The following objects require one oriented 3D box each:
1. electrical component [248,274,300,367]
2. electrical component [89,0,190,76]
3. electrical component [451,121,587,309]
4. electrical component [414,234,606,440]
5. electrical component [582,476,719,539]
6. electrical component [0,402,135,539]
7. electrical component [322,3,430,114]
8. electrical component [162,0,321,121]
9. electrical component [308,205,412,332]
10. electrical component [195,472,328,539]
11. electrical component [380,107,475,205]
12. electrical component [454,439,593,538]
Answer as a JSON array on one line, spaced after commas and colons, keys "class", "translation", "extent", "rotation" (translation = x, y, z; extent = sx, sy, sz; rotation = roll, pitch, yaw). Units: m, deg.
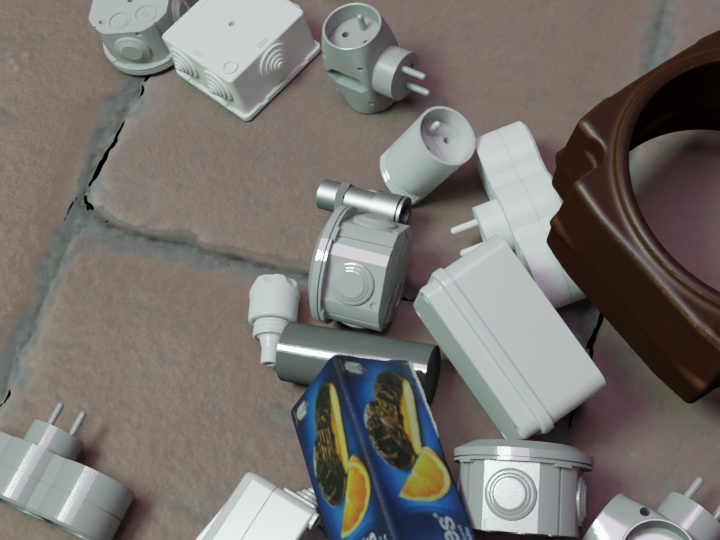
[{"class": "electrical component", "translation": [-0.060, 0.035, 0.734], "extent": [0.035, 0.035, 0.061], "rotation": [-3, 64, 12]}, {"class": "electrical component", "translation": [-0.179, -0.204, 0.881], "extent": [0.080, 0.051, 0.080], "rotation": [-6, 61, 10]}, {"class": "electrical component", "translation": [0.099, -0.031, 0.722], "extent": [0.074, 0.052, 0.138], "rotation": [-21, 59, 2]}, {"class": "electrical component", "translation": [0.087, 0.044, 0.652], "extent": [0.057, 0.078, 0.113], "rotation": [-34, 82, -7]}, {"class": "electrical component", "translation": [0.179, 0.153, 0.608], "extent": [0.077, 0.044, 0.079], "rotation": [36, 74, 27]}, {"class": "electrical component", "translation": [-0.208, 0.123, 0.712], "extent": [0.138, 0.052, 0.073], "rotation": [17, 67, 21]}, {"class": "electrical component", "translation": [0.017, -0.148, 0.790], "extent": [0.079, 0.077, 0.043], "rotation": [27, 71, 25]}, {"class": "electrical component", "translation": [-0.095, -0.180, 0.849], "extent": [0.100, 0.048, 0.099], "rotation": [36, 75, 27]}, {"class": "electrical component", "translation": [0.000, 0.000, 0.713], "extent": [0.051, 0.080, 0.080], "rotation": [13, 66, 13]}, {"class": "electrical component", "translation": [-0.060, 0.167, 0.647], "extent": [0.061, 0.061, 0.096], "rotation": [26, 71, 24]}, {"class": "electrical component", "translation": [0.042, -0.076, 0.748], "extent": [0.043, 0.081, 0.043], "rotation": [9, 67, -22]}, {"class": "electrical component", "translation": [0.094, 0.127, 0.622], "extent": [0.080, 0.080, 0.051], "rotation": [1, 76, 14]}]
